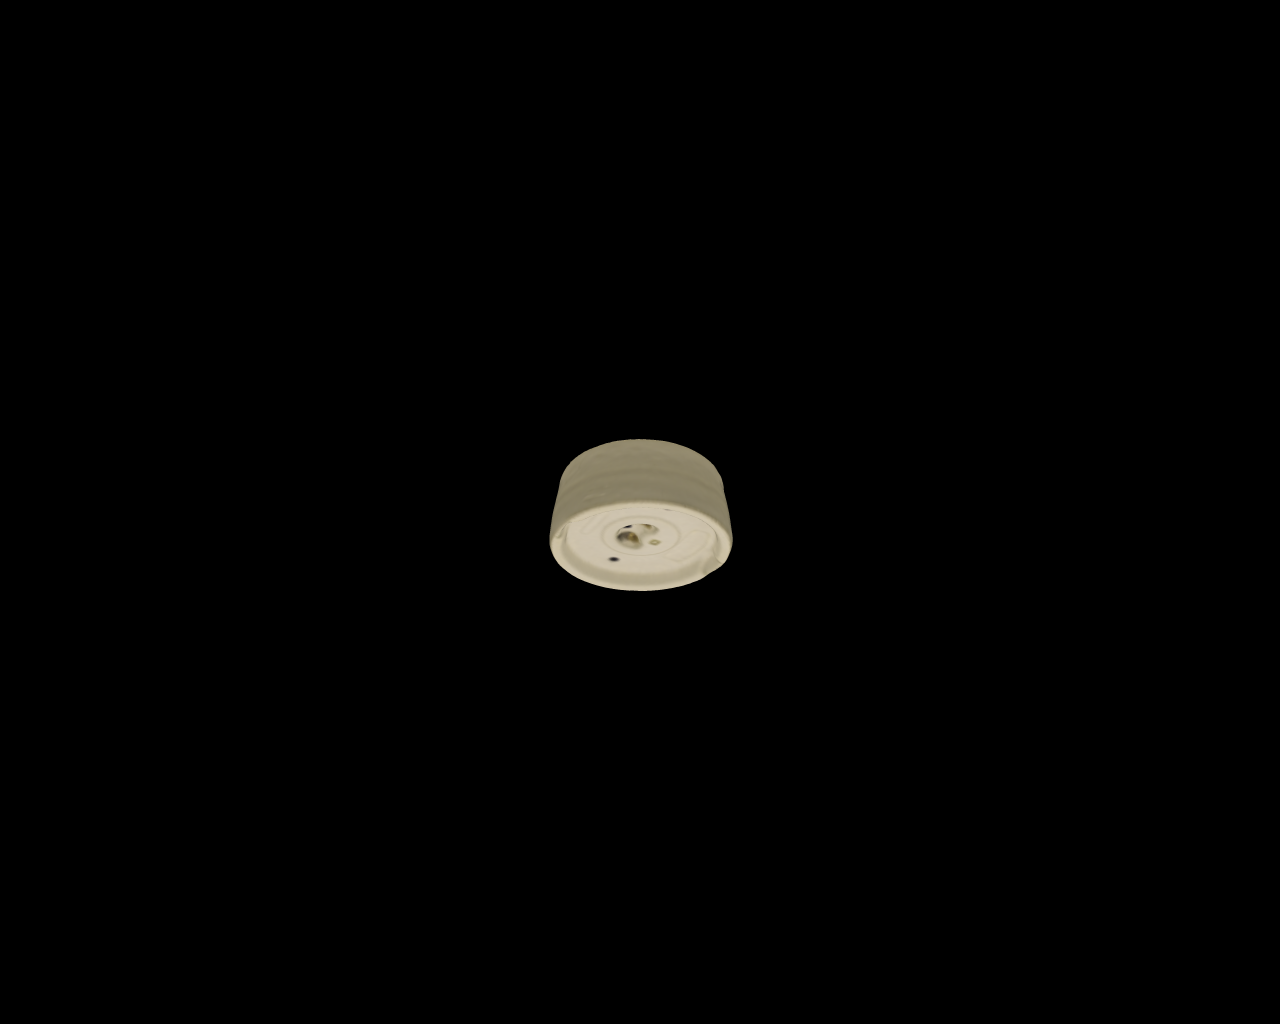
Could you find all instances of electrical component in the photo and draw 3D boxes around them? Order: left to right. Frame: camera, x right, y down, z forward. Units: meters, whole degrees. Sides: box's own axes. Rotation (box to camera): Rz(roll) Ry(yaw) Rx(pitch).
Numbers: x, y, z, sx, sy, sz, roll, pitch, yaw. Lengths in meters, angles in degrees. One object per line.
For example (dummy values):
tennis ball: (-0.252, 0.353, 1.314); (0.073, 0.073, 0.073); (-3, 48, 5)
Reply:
electrical component: (0.001, -0.003, 0.650); (0.108, 0.060, 0.108); (0, -32, 0)
